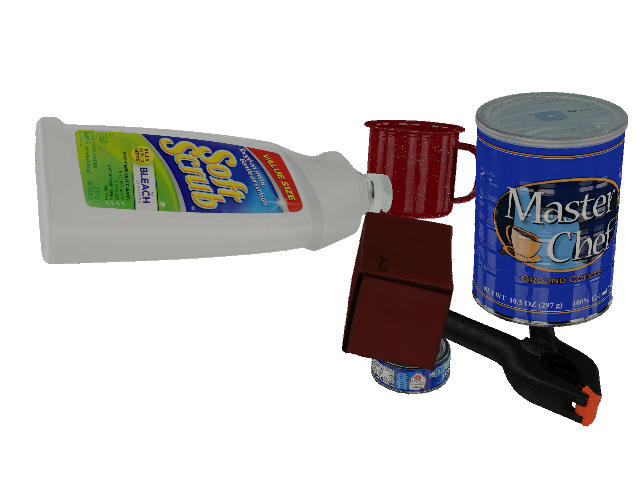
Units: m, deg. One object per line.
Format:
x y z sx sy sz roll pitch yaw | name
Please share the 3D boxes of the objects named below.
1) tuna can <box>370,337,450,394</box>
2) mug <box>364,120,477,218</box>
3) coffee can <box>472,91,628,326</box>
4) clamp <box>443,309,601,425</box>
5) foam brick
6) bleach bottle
0.097 0.127 1.149 0.086 0.034 0.086 -1 29 0 | tuna can
0.096 -0.065 0.985 0.117 0.081 0.093 7 13 21 | mug
0.161 -0.024 0.762 0.103 0.140 0.103 -2 25 1 | coffee can
0.192 0.097 0.932 0.120 0.039 0.172 -18 39 -28 | clamp
0.044 0.026 0.594 0.053 0.051 0.078 11 27 2 | foam brick
-0.072 -0.037 0.763 0.250 0.102 0.068 -2 -31 -17 | bleach bottle
